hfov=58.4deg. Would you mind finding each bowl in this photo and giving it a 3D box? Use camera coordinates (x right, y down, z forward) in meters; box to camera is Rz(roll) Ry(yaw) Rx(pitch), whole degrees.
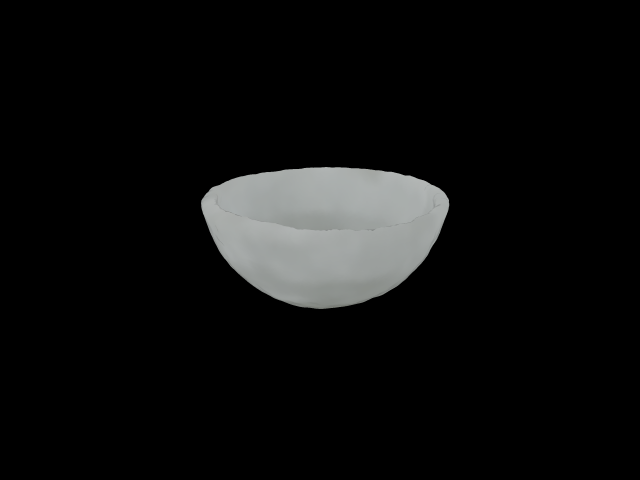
[{"bbox_3d":[0.004,0.001,0.400,0.167,0.075,0.167,0,20,0],"label":"bowl"}]
